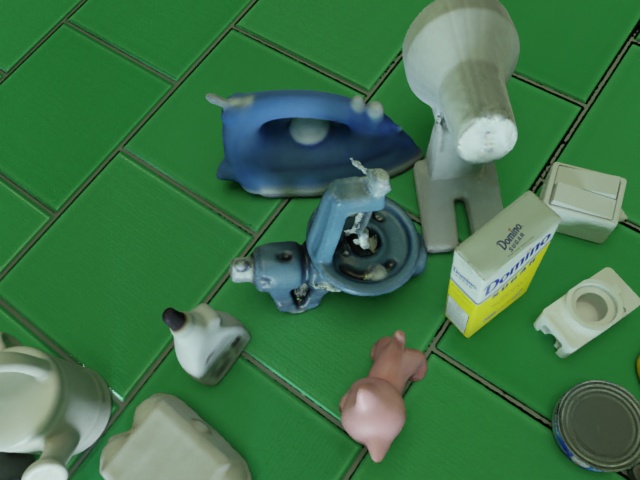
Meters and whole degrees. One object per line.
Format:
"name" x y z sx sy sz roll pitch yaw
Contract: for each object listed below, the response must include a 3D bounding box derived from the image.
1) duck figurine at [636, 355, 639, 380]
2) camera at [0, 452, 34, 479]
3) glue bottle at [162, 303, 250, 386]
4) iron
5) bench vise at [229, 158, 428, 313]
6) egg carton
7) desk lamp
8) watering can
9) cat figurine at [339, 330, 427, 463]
"duck figurine" 0.365 0.137 0.547 0.077 0.086 0.104 -34 67 -7
"camera" -0.403 0.226 0.603 0.143 0.101 0.136 -27 66 -5
"glue bottle" -0.122 0.098 0.581 0.037 0.173 0.078 32 75 20
"iron" -0.005 -0.134 0.683 0.258 0.141 0.118 -1 67 7
"bench vise" 0.011 0.012 0.575 0.207 0.220 0.121 -28 66 -5
"egg carton" -0.146 0.233 0.583 0.150 0.069 0.107 33 75 19
"desk lamp" 0.157 -0.120 0.616 0.118 0.214 0.203 -7 66 5
"watering can" -0.291 0.162 0.564 0.172 0.194 0.101 29 73 18
"cat figurine" 0.060 0.149 0.565 0.067 0.118 0.128 19 71 16
